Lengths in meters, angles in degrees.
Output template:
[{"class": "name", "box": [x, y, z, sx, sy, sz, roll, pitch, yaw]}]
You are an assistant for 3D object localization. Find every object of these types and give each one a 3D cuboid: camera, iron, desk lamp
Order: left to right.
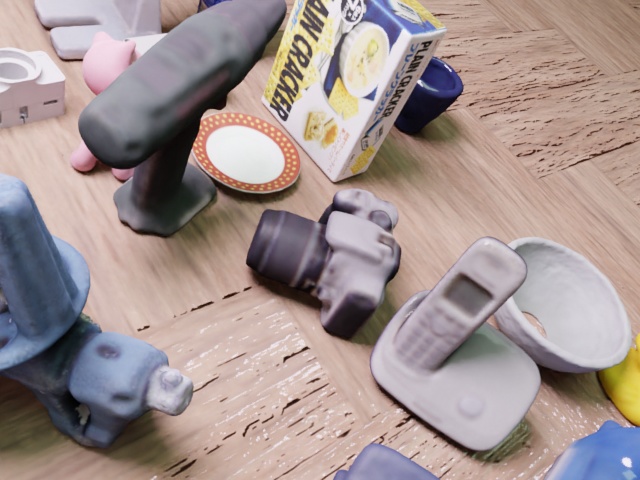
[{"class": "desk lamp", "box": [-0.209, -0.327, 0.662, 0.204, 0.213, 0.117, -19, 62, -36]}, {"class": "camera", "box": [0.005, 0.002, 0.569, 0.137, 0.100, 0.143, 21, 47, -9]}, {"class": "iron", "box": [0.249, 0.243, 0.458, 0.118, 0.141, 0.259, 46, 48, 15]}]

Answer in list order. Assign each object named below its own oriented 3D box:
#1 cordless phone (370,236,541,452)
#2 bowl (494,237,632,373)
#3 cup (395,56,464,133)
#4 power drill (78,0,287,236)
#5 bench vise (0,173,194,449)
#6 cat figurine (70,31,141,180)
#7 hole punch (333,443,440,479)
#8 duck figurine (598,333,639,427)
[{"class": "cordless phone", "box": [0.141, 0.091, 0.502, 0.147, 0.185, 0.094, 34, 46, 4]}, {"class": "bowl", "box": [0.253, 0.082, 0.640, 0.168, 0.074, 0.167, 13, 48, -15]}, {"class": "cup", "box": [0.129, -0.206, 0.806, 0.117, 0.095, 0.092, 33, 46, 3]}, {"class": "power drill", "box": [-0.123, -0.110, 0.526, 0.075, 0.208, 0.230, 34, 46, 4]}, {"class": "bench vise", "box": [-0.174, 0.036, 0.372, 0.208, 0.219, 0.121, 14, 48, -14]}, {"class": "cat figurine", "box": [-0.208, -0.145, 0.577, 0.067, 0.117, 0.127, 7, 50, -20]}, {"class": "hole punch", "box": [0.049, 0.221, 0.414, 0.108, 0.091, 0.101, 34, 46, 4]}, {"class": "duck figurine", "box": [0.368, 0.149, 0.632, 0.078, 0.086, 0.104, 5, 51, -22]}]
